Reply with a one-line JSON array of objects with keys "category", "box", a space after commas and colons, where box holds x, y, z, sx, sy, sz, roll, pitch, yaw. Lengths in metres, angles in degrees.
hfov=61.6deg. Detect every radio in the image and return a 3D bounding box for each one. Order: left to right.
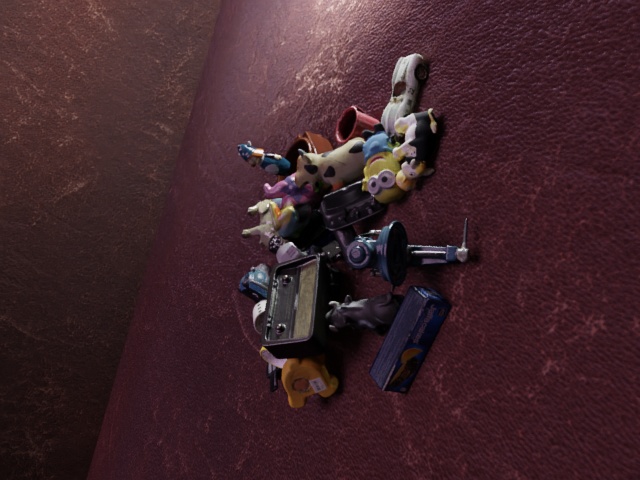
[{"category": "radio", "box": [-0.051, 0.146, 1.192, 0.131, 0.073, 0.230, -14, 45, 21]}]

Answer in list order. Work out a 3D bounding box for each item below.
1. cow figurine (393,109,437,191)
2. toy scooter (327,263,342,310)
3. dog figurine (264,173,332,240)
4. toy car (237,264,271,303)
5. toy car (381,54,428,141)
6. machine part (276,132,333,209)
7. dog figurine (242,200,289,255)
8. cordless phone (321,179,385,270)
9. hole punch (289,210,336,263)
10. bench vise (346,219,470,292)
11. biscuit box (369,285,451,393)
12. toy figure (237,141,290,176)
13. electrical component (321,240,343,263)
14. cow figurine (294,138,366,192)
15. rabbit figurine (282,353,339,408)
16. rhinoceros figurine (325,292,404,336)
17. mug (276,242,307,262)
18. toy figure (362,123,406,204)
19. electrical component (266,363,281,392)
[{"category": "cow figurine", "box": [0.207, -0.187, 1.123, 0.098, 0.068, 0.167, -16, 63, 50]}, {"category": "toy scooter", "box": [0.018, 0.133, 1.278, 0.135, 0.075, 0.184, -20, 62, 55]}, {"category": "dog figurine", "box": [-0.023, -0.115, 1.356, 0.219, 0.108, 0.191, -22, 63, 7]}, {"category": "toy car", "box": [-0.174, 0.126, 1.600, 0.103, 0.109, 0.161, -59, 12, -22]}, {"category": "toy car", "box": [0.189, -0.323, 1.226, 0.074, 0.056, 0.201, 14, 88, 61]}, {"category": "machine part", "box": [-0.043, -0.189, 1.529, 0.201, 0.087, 0.202, -56, 32, 29]}, {"category": "dog figurine", "box": [-0.122, -0.041, 1.601, 0.191, 0.121, 0.172, 15, 92, 47]}, {"category": "cordless phone", "box": [0.092, -0.034, 1.235, 0.088, 0.147, 0.184, 47, -159, -82]}, {"category": "hole punch", "box": [-0.003, -0.004, 1.388, 0.116, 0.092, 0.142, -46, 29, -2]}, {"category": "bench vise", "box": [0.165, 0.029, 1.013, 0.241, 0.223, 0.129, -1, 78, 29]}, {"category": "biscuit box", "box": [0.167, 0.187, 1.009, 0.202, 0.059, 0.063, -67, 28, 14]}, {"category": "toy figure", "box": [-0.158, -0.225, 1.500, 0.064, 0.154, 0.058, -62, 28, 19]}, {"category": "electrical component", "box": [0.035, 0.029, 1.303, 0.094, 0.021, 0.063, -31, 32, -6]}, {"category": "cow figurine", "box": [0.029, -0.177, 1.270, 0.127, 0.195, 0.085, 64, -177, 5]}, {"category": "rabbit figurine", "box": [-0.044, 0.276, 1.245, 0.122, 0.162, 0.173, -32, 15, 17]}, {"category": "rhinoceros figurine", "box": [0.092, 0.154, 1.104, 0.190, 0.112, 0.073, -19, 61, 46]}, {"category": "mug", "box": [-0.070, 0.077, 1.455, 0.109, 0.081, 0.107, -64, 37, 37]}, {"category": "toy figure", "box": [0.142, -0.167, 1.185, 0.082, 0.089, 0.180, -42, 46, 48]}, {"category": "electrical component", "box": [-0.107, 0.339, 1.415, 0.075, 0.047, 0.119, -47, 39, 39]}]
